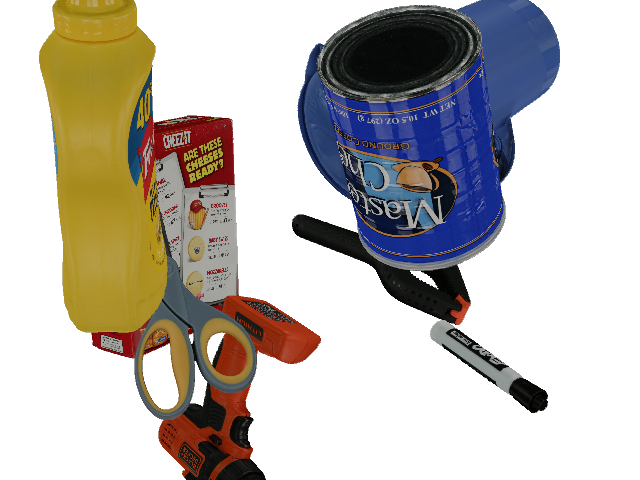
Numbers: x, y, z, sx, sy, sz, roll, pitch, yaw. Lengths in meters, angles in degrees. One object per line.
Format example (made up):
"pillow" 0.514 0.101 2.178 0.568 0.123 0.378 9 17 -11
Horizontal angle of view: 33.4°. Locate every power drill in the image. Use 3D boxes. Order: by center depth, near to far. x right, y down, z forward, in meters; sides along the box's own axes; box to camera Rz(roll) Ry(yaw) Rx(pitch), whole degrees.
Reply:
"power drill" -0.069 0.160 1.009 0.057 0.188 0.185 14 12 -48

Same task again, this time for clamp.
"clamp" 0.078 0.017 1.179 0.164 0.036 0.210 -16 50 -33

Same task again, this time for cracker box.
"cracker box" -0.161 -0.009 1.077 0.072 0.214 0.163 9 18 35

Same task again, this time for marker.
"marker" 0.126 0.094 0.805 0.020 0.020 0.121 0 23 -35

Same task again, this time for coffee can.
"coffee can" 0.062 -0.065 0.692 0.103 0.140 0.103 -9 41 8

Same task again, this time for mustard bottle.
"mustard bottle" -0.114 -0.053 0.564 0.058 0.192 0.096 1 32 -1

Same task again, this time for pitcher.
"pitcher" 0.112 -0.127 0.959 0.145 0.149 0.242 25 43 39

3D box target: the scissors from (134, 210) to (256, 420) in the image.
"scissors" -0.094 0.030 0.778 0.096 0.202 0.016 1 -18 -5
